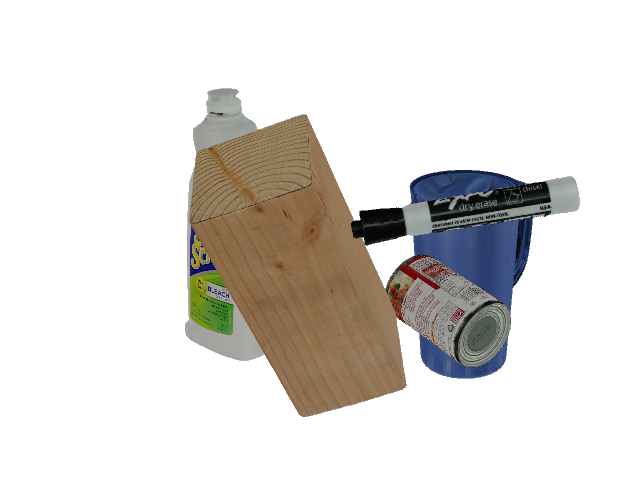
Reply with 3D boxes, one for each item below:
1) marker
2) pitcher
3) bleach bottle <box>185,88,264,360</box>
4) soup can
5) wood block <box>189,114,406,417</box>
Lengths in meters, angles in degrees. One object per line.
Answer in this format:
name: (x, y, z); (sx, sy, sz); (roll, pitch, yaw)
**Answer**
marker: (0.076, -0.015, 0.570); (0.121, 0.020, 0.020); (-10, 0, 1)
pitcher: (0.186, 0.039, 1.316); (0.149, 0.243, 0.145); (1, 22, 9)
bleach bottle: (-0.088, -0.018, 0.999); (0.103, 0.251, 0.067); (19, 30, 42)
soup can: (0.117, 0.063, 0.980); (0.068, 0.068, 0.102); (0, 24, -39)
wood block: (-0.013, 0.024, 0.795); (0.090, 0.206, 0.091); (-18, 37, 11)
